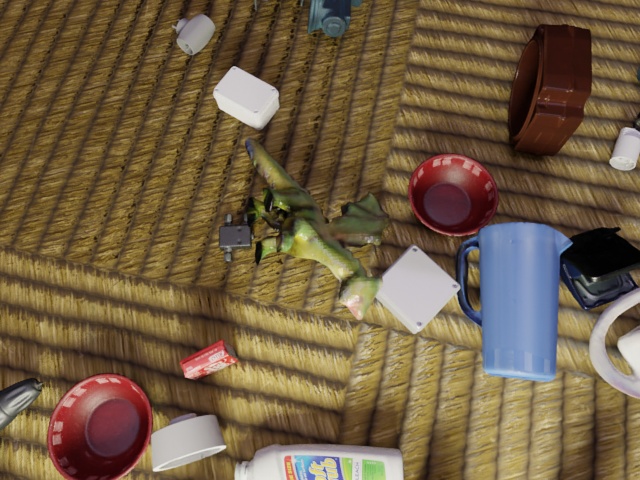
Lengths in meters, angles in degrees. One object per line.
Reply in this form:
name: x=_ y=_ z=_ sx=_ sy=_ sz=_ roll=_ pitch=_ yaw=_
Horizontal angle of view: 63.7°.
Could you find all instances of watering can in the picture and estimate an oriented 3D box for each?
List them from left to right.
watering can: x=0.607 y=0.164 z=0.823 sx=0.349 sy=0.102 sz=0.227 roll=-22 pitch=72 yaw=-7

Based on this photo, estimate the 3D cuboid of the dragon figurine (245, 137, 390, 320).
dragon figurine: x=0.003 y=-0.046 z=0.920 sx=0.243 sy=0.119 sz=0.420 roll=2 pitch=50 yaw=-20
